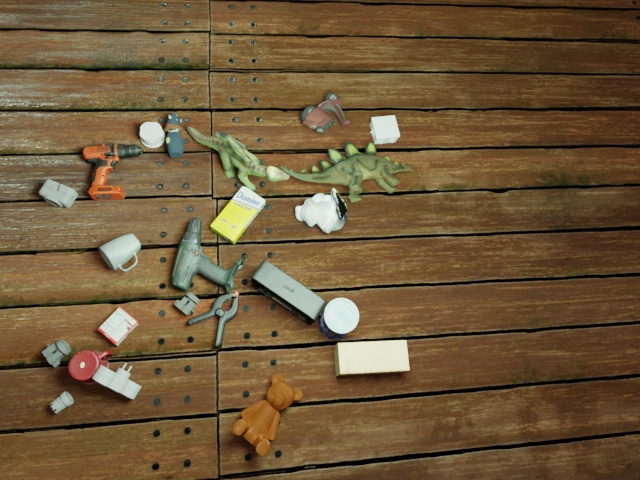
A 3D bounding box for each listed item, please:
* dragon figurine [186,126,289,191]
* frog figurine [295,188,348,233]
[{"bbox_3d":[-0.280,-0.288,1.643,0.411,0.240,0.123,32,75,2],"label":"dragon figurine"},{"bbox_3d":[0.005,-0.085,1.690,0.158,0.123,0.138,-22,81,22],"label":"frog figurine"}]
